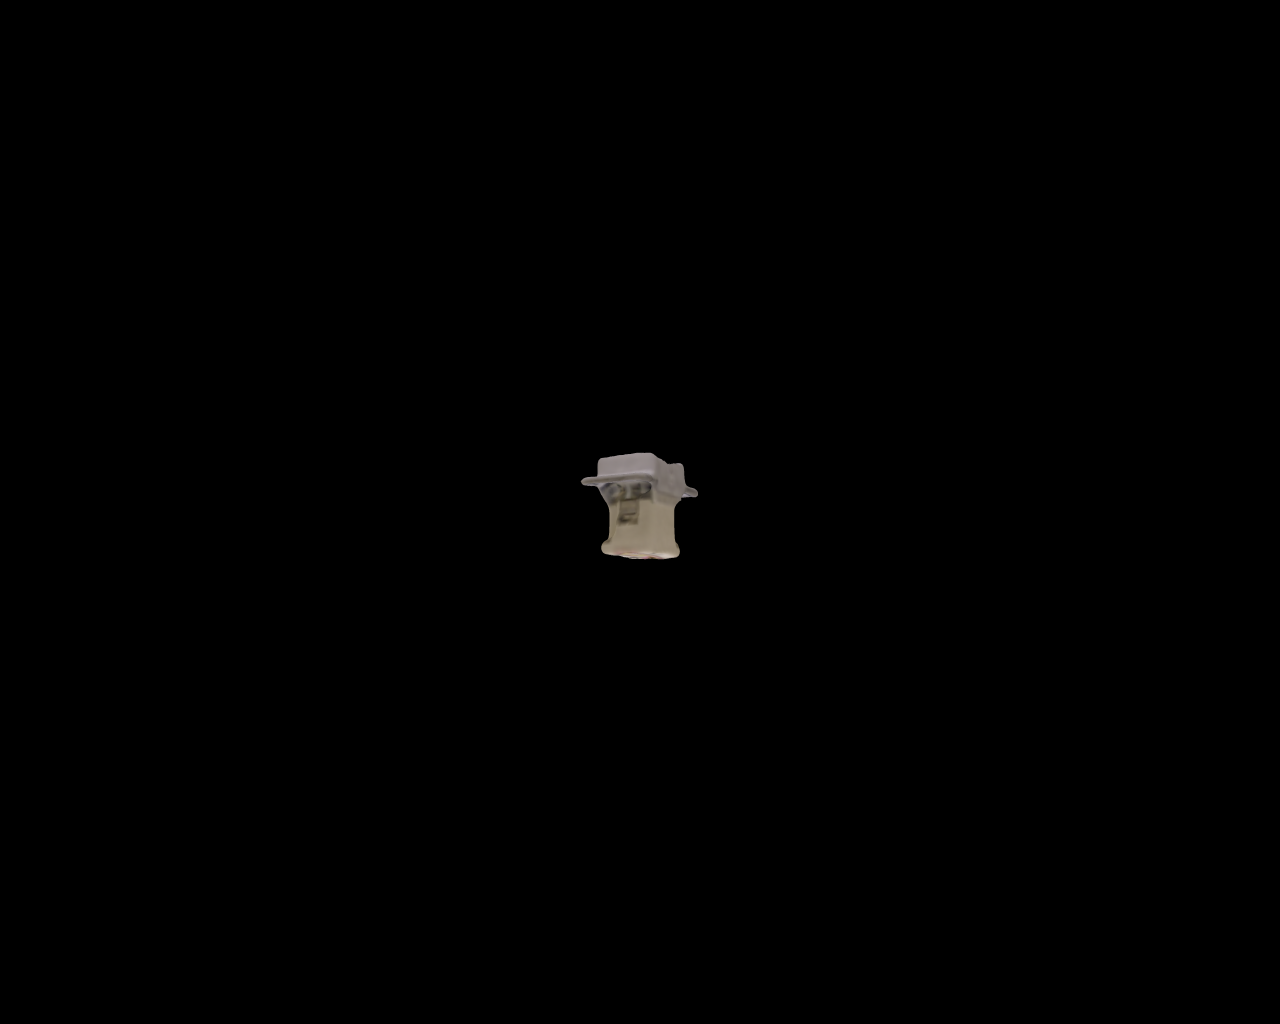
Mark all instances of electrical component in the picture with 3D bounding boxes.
[{"bbox_3d":[0.001,-0.003,0.650,0.042,0.063,0.081,-4,-8,28],"label":"electrical component"}]
